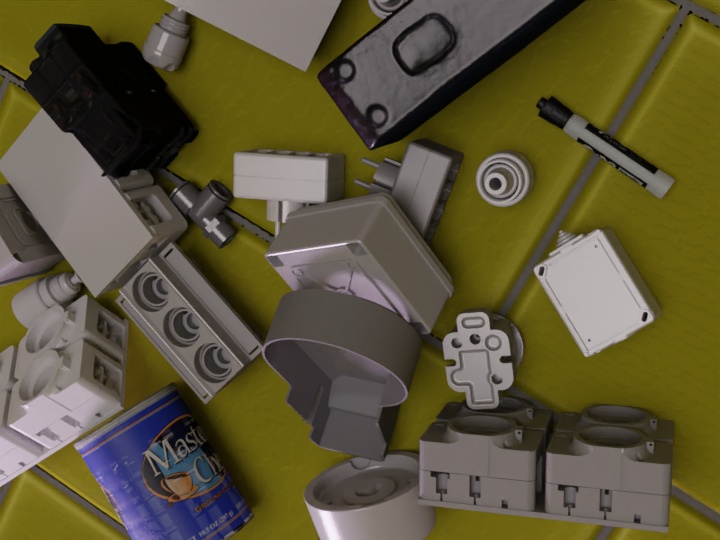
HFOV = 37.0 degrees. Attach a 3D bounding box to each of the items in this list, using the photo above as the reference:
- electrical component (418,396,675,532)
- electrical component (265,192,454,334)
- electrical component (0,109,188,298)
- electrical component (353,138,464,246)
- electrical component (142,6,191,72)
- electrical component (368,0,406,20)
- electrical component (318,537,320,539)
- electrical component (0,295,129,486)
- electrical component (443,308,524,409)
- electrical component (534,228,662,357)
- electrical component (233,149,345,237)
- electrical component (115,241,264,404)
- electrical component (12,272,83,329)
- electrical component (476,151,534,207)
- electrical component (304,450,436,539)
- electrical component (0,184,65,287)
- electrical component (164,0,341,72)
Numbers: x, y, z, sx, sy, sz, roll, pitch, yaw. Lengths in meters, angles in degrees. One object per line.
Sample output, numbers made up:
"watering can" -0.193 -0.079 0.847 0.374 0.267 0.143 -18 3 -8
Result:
"electrical component" 0.149 0.146 0.846 0.186 0.105 0.060 3 101 17
"electrical component" 0.000 0.000 0.852 0.109 0.056 0.108 -7 132 43
"electrical component" -0.232 -0.066 0.944 0.089 0.062 0.150 -42 83 28
"electrical component" 0.032 -0.068 0.874 0.076 0.047 0.083 23 106 12
"electrical component" -0.161 -0.203 0.918 0.035 0.035 0.061 29 105 11
"electrical component" 0.026 -0.215 0.841 0.043 0.062 0.043 3 101 17
"electrical component" 0.004 0.270 0.950 0.099 0.064 0.099 4 113 9
"electrical component" -0.301 0.113 0.975 0.186 0.105 0.060 -32 130 20
"electrical component" 0.101 0.067 0.872 0.058 0.057 0.078 -5 98 19
"electrical component" 0.183 0.010 0.837 0.062 0.061 0.096 -33 81 20
"electrical component" -0.060 -0.061 0.905 0.083 0.047 0.075 6 102 17
"electrical component" -0.143 0.044 0.942 0.079 0.063 0.121 -43 85 20
"electrical component" -0.286 0.024 0.997 0.078 0.040 0.040 -31 90 20
"electrical component" 0.111 -0.070 0.840 0.043 0.062 0.043 3 101 17
"electrical component" 0.012 0.202 0.902 0.108 0.108 0.060 -9 103 19
"electrical component" -0.313 -0.031 0.957 0.057 0.113 0.078 -31 90 18
"electrical component" -0.103 -0.251 0.848 0.186 0.060 0.105 25 108 -12
